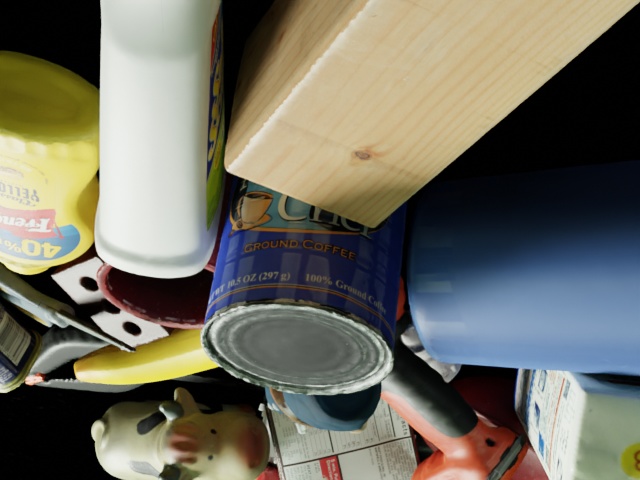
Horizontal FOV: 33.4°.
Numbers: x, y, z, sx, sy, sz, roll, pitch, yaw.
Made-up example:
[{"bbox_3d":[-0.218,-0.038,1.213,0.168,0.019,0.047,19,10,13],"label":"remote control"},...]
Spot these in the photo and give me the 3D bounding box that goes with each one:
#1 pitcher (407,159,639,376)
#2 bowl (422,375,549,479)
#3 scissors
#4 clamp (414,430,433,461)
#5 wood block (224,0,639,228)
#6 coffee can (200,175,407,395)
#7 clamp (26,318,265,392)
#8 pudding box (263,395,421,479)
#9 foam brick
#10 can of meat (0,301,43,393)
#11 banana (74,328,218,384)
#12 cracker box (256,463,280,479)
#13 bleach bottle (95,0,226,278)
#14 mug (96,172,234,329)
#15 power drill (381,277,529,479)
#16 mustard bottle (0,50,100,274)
[{"bbox_3d":[0.181,0.020,0.601,0.243,0.144,0.149,-2,114,22],"label":"pitcher"},{"bbox_3d":[0.152,0.157,0.846,0.162,0.055,0.162,34,158,16],"label":"bowl"},{"bbox_3d":[-0.197,0.038,0.738,0.096,0.016,0.202,43,161,-24],"label":"scissors"},{"bbox_3d":[0.128,0.191,0.956,0.171,0.039,0.120,5,139,7],"label":"clamp"},{"bbox_3d":[0.043,-0.100,0.472,0.090,0.090,0.206,21,145,-21],"label":"wood block"},{"bbox_3d":[-0.004,0.001,0.591,0.103,0.140,0.103,6,147,4],"label":"coffee can"},{"bbox_3d":[-0.144,0.094,0.866,0.210,0.036,0.164,-15,140,26],"label":"clamp"},{"bbox_3d":[0.018,0.158,0.853,0.113,0.090,0.039,-12,-175,-5],"label":"pudding box"},{"bbox_3d":[-0.132,0.029,0.728,0.053,0.051,0.078,-20,120,36],"label":"foam brick"},{"bbox_3d":[-0.281,0.068,0.826,0.102,0.057,0.084,8,148,27],"label":"can of meat"},{"bbox_3d":[-0.091,0.070,0.762,0.198,0.037,0.069,-24,148,35],"label":"banana"},{"bbox_3d":[-0.005,0.251,0.985,0.164,0.072,0.214,17,170,-12],"label":"cracker box"},{"bbox_3d":[-0.075,-0.086,0.507,0.068,0.102,0.251,8,148,-3],"label":"bleach bottle"},{"bbox_3d":[-0.072,0.002,0.662,0.117,0.081,0.093,17,148,-14],"label":"mug"},{"bbox_3d":[0.043,0.113,0.764,0.187,0.057,0.185,47,146,-3],"label":"power drill"},{"bbox_3d":[-0.180,-0.032,0.657,0.096,0.058,0.192,16,148,-4],"label":"mustard bottle"}]
